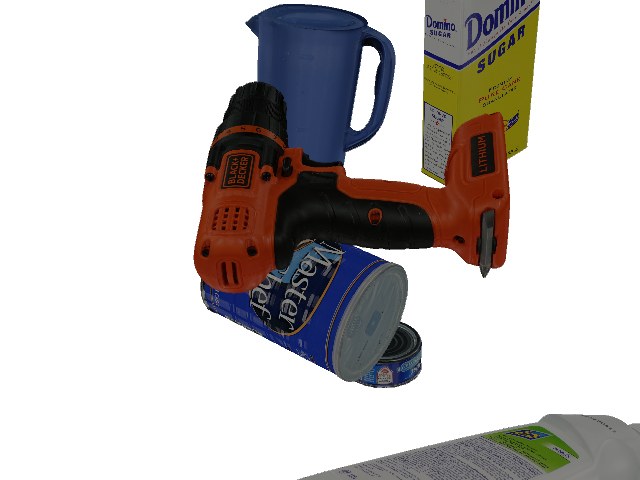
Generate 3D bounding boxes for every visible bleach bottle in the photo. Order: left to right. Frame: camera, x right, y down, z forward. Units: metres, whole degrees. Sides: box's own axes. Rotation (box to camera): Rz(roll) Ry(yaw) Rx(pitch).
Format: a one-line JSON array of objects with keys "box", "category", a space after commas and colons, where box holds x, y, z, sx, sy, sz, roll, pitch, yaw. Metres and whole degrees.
[{"box": [0.110, 0.149, 0.612, 0.250, 0.068, 0.103, -9, 21, -31], "category": "bleach bottle"}]

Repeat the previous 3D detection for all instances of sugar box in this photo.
[{"box": [0.125, -0.135, 0.835, 0.093, 0.176, 0.048, -31, 49, -29], "category": "sugar box"}]

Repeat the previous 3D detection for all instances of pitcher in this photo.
[{"box": [-0.009, -0.163, 1.321, 0.144, 0.243, 0.149, -9, 28, -29], "category": "pitcher"}]

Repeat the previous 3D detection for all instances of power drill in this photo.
[{"box": [0.020, -0.041, 0.664, 0.188, 0.057, 0.184, -2, 43, 6], "category": "power drill"}]

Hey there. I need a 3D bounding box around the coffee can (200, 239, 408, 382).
[{"box": [-0.013, 0.041, 0.884, 0.140, 0.103, 0.102, 24, 11, 26], "category": "coffee can"}]

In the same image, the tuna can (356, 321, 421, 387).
[{"box": [0.066, 0.119, 1.138, 0.086, 0.034, 0.086, -1, 28, 0], "category": "tuna can"}]
